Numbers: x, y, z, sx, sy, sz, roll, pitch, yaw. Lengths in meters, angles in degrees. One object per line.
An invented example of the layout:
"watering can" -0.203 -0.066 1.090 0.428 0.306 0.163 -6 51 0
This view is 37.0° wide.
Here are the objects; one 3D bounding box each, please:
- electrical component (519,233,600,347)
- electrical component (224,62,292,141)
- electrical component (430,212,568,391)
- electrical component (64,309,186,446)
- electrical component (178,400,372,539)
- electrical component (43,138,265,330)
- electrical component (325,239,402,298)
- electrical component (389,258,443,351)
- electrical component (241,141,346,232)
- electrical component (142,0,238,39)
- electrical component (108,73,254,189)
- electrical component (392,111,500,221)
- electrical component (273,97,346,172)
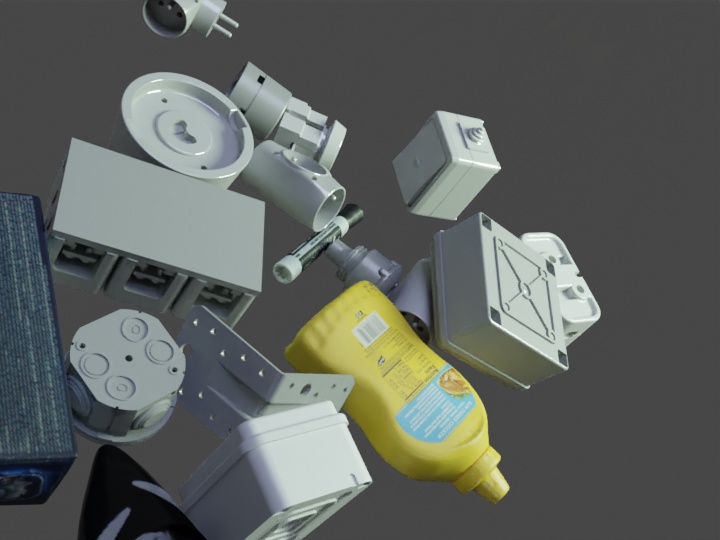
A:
"electrical component" 0.163 0.022 0.964 0.054 0.059 0.095 -3 57 -37
"electrical component" -0.092 -0.145 0.933 0.047 0.055 0.055 31 42 -14
"electrical component" 0.112 0.027 0.872 0.109 0.056 0.108 31 44 -37
"electrical component" -0.156 0.070 0.700 0.080 0.051 0.080 13 52 -17
"electrical component" -0.056 0.135 0.673 0.078 0.113 0.057 -9 63 -40
"electrical component" -0.151 -0.021 0.779 0.150 0.061 0.089 18 46 -22
"electrical component" 0.000 0.000 0.881 0.062 0.048 0.048 39 42 9
"electrical component" 0.064 0.040 0.891 0.079 0.043 0.077 43 41 -8
"electrical component" -0.047 -0.072 0.904 0.077 0.044 0.079 34 18 17
"electrical component" -0.149 -0.239 0.982 0.079 0.043 0.077 31 43 -9
"electrical component" -0.145 -0.095 0.847 0.108 0.060 0.108 19 46 -21
"electrical component" 0.078 -0.099 0.981 0.061 0.096 0.061 7 51 -30
"electrical component" -0.045 -0.116 0.948 0.055 0.048 0.066 23 44 -7
